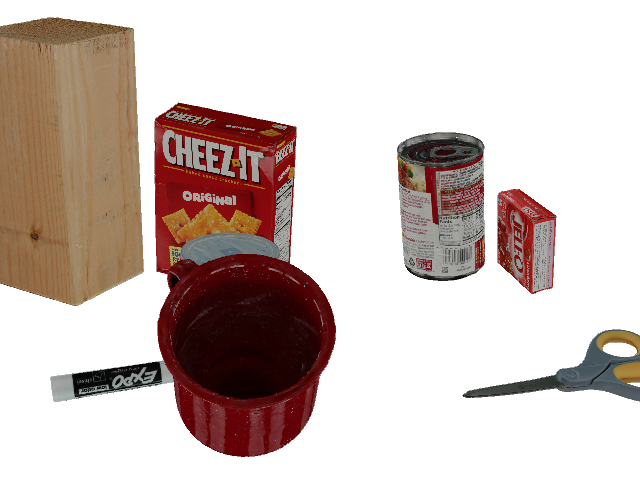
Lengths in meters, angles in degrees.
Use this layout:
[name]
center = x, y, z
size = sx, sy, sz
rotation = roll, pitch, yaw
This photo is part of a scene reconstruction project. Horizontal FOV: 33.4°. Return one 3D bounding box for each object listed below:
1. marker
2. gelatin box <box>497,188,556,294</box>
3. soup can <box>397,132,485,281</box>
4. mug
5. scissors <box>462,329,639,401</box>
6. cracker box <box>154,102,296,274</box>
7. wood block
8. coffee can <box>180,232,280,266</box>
[marker]
center = -0.137, 0.100, 0.789
size = 0.121, 0.020, 0.020
rotation = -8, 2, -13
[gelatin box]
center = 0.215, 0.000, 1.121
size = 0.030, 0.089, 0.073
rotation = -14, 30, -16
[soup can]
center = 0.098, -0.027, 0.852
size = 0.068, 0.102, 0.068
rotation = -5, 25, 2
[mug]
center = -0.049, 0.060, 0.593
size = 0.093, 0.117, 0.081
rotation = -34, -26, -24
[scissors]
center = 0.205, 0.103, 0.881
size = 0.201, 0.016, 0.096
rotation = 3, 30, -9
[cracker box]
center = -0.121, -0.047, 1.322
size = 0.164, 0.214, 0.072
rotation = 13, 30, 17
[wood block]
center = -0.206, -0.066, 0.854
size = 0.091, 0.206, 0.090
rotation = 13, 24, 27
[coffee can]
center = -0.095, 0.075, 1.122
size = 0.103, 0.140, 0.103
rotation = 2, 22, -1
